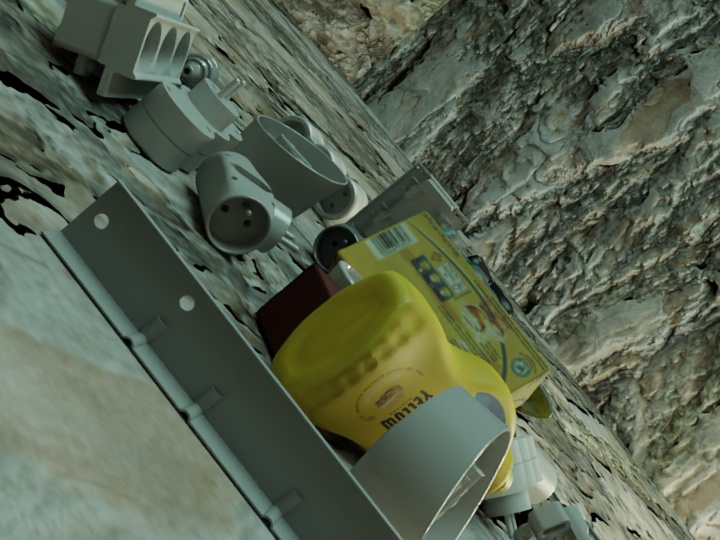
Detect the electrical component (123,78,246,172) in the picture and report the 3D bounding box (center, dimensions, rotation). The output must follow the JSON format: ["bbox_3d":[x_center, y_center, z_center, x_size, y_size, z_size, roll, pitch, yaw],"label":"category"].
[{"bbox_3d":[-0.113,-0.113,0.776,0.052,0.074,0.138,51,9,0],"label":"electrical component"}]

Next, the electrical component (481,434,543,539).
[{"bbox_3d":[0.110,0.168,0.826,0.138,0.052,0.073,22,55,-72],"label":"electrical component"}]

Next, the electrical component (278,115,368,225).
[{"bbox_3d":[-0.040,-0.105,1.187,0.138,0.052,0.074,54,9,19],"label":"electrical component"}]

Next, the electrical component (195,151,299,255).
[{"bbox_3d":[-0.074,-0.038,0.740,0.079,0.043,0.077,34,15,-27],"label":"electrical component"}]

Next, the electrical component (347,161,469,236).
[{"bbox_3d":[0.036,-0.039,1.076,0.078,0.121,0.063,51,11,0],"label":"electrical component"}]

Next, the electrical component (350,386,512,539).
[{"bbox_3d":[0.036,0.109,0.547,0.064,0.099,0.099,47,7,19],"label":"electrical component"}]

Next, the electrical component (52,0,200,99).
[{"bbox_3d":[-0.161,-0.161,0.745,0.063,0.078,0.121,21,9,1],"label":"electrical component"}]

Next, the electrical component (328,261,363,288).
[{"bbox_3d":[-0.020,0.027,0.728,0.045,0.055,0.045,49,9,-10],"label":"electrical component"}]

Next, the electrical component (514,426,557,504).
[{"bbox_3d":[0.138,0.167,0.994,0.077,0.043,0.079,45,10,-37],"label":"electrical component"}]

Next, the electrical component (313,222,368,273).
[{"bbox_3d":[0.000,0.000,0.981,0.079,0.044,0.077,53,9,16],"label":"electrical component"}]

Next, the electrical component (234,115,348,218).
[{"bbox_3d":[-0.067,-0.097,0.980,0.099,0.064,0.099,50,8,-10],"label":"electrical component"}]

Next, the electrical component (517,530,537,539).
[{"bbox_3d":[0.107,0.205,0.681,0.063,0.042,0.081,54,10,16],"label":"electrical component"}]

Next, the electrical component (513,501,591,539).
[{"bbox_3d":[0.150,0.216,0.795,0.078,0.058,0.057,75,-8,-47],"label":"electrical component"}]

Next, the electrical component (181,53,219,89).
[{"bbox_3d":[-0.154,-0.185,1.003,0.035,0.035,0.061,50,11,-4],"label":"electrical component"}]
